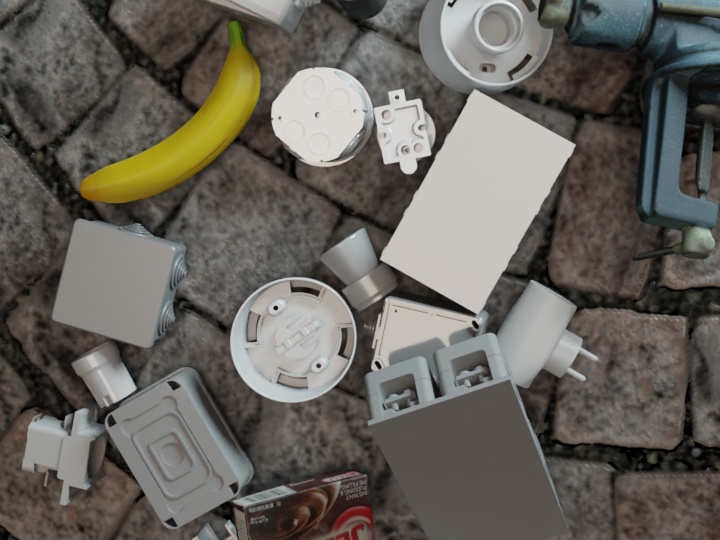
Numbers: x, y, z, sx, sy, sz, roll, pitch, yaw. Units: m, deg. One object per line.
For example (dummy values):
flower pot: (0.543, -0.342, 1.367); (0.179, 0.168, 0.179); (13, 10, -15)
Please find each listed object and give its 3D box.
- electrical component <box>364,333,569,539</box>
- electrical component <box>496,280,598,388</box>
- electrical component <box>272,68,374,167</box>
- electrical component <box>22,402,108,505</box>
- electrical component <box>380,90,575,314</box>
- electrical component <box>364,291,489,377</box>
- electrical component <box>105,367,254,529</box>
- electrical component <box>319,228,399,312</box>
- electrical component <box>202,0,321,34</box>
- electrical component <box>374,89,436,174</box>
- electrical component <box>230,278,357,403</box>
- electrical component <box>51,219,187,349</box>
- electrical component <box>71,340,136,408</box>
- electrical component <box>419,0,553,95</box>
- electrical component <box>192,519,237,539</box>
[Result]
electrical component: (0.083, 0.141, 0.832); (0.105, 0.060, 0.186); (-19, 128, 8)
electrical component: (0.152, 0.061, 0.867); (0.079, 0.043, 0.077); (30, 98, 2)
electrical component: (-0.031, -0.123, 0.866); (0.080, 0.051, 0.080); (1, 95, 6)
electrical component: (-0.252, 0.154, 0.920); (0.064, 0.042, 0.081); (12, 96, 7)
electrical component: (0.092, -0.054, 0.854); (0.089, 0.062, 0.150); (29, 98, 3)
electrical component: (0.051, 0.055, 0.872); (0.096, 0.061, 0.061); (13, 97, 10)
electrical component: (-0.149, 0.147, 0.901); (0.078, 0.057, 0.113); (-30, 92, 8)
electrical component: (0.000, 0.000, 0.877); (0.045, 0.045, 0.055); (-34, 91, 8)
electrical component: (-0.079, -0.226, 0.856); (0.096, 0.062, 0.061); (27, 97, 3)
electrical component: (0.036, -0.109, 0.858); (0.048, 0.055, 0.066); (-11, 94, 7)
electrical component: (-0.051, 0.054, 0.878); (0.099, 0.064, 0.099); (1, 96, 6)
electrical component: (-0.199, 0.010, 0.898); (0.100, 0.048, 0.099); (16, 97, 4)
electrical component: (-0.216, 0.089, 0.912); (0.040, 0.040, 0.046); (-27, 97, 8)
electrical component: (0.101, -0.189, 0.852); (0.099, 0.064, 0.099); (-1, 96, -7)
electrical component: (-0.104, 0.248, 0.913); (0.064, 0.042, 0.081); (-32, 92, 6)
